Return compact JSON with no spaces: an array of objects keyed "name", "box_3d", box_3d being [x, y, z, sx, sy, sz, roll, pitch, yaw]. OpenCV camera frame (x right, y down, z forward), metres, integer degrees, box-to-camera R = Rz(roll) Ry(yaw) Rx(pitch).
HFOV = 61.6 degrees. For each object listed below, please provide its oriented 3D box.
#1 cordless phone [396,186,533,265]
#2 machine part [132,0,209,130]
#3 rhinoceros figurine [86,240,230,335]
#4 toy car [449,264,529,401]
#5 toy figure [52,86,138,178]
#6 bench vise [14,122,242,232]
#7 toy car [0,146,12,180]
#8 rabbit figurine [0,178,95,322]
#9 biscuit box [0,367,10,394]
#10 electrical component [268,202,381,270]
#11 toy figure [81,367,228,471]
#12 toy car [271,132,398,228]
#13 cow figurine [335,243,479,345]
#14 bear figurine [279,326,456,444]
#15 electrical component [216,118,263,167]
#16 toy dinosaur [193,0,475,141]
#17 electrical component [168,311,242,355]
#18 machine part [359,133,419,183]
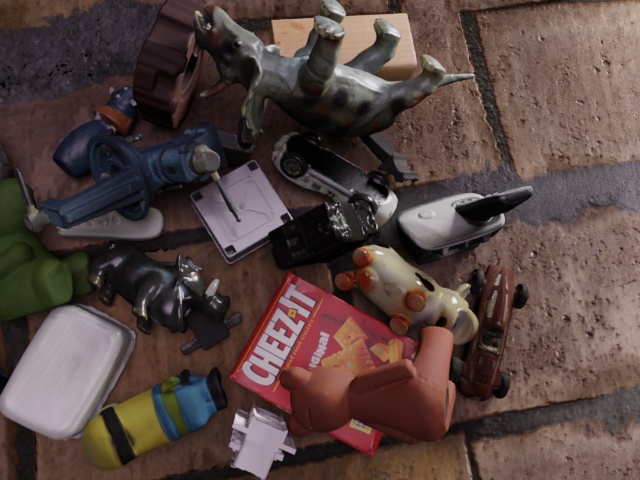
[{"name":"cordless phone","box_3d":[0.198,-0.029,0.743,0.147,0.184,0.088,-16,85,-11]},{"name":"machine part","box_3d":[-0.199,-0.242,0.746,0.056,0.179,0.179,20,76,-6]},{"name":"rhinoceros figurine","box_3d":[-0.213,0.065,0.716,0.190,0.073,0.112,24,57,12]},{"name":"toy car","box_3d":[0.247,0.132,0.783,0.089,0.053,0.202,19,77,0]},{"name":"toy figure","box_3d":[-0.313,-0.158,0.768,0.064,0.058,0.154,38,71,-4]},{"name":"bench vise","box_3d":[-0.239,-0.070,0.669,0.224,0.128,0.240,17,38,35]},{"name":"toy car","box_3d":[-0.471,-0.088,0.710,0.103,0.109,0.161,22,84,-20]},{"name":"rabbit figurine","box_3d":[-0.391,0.010,0.692,0.159,0.121,0.170,-15,95,11]},{"name":"biscuit box","box_3d":[-0.488,0.131,0.678,0.203,0.059,0.063,44,74,4]},{"name":"electrical component","box_3d":[-0.002,-0.002,0.736,0.115,0.134,0.058,-4,71,-53]},{"name":"toy figure","box_3d":[-0.208,0.223,0.681,0.180,0.089,0.082,-21,76,-9]},{"name":"toy car","box_3d":[0.021,-0.091,0.793,0.202,0.056,0.073,31,49,1]},{"name":"cow figurine","box_3d":[0.132,0.077,0.753,0.195,0.127,0.085,36,118,17]},{"name":"bear figurine","box_3d":[0.059,0.181,0.653,0.196,0.132,0.120,-2,114,22]},{"name":"electrical component","box_3d":[-0.125,-0.137,0.771,0.078,0.102,0.045,10,73,-16]},{"name":"toy dinosaur","box_3d":[0.031,-0.201,0.728,0.404,0.192,0.131,10,46,-34]},{"name":"electrical component","box_3d":[-0.158,0.116,0.746,0.094,0.021,0.063,-30,83,-12]},{"name":"machine part","box_3d":[0.091,-0.139,0.815,0.139,0.084,0.039,50,121,14]}]
